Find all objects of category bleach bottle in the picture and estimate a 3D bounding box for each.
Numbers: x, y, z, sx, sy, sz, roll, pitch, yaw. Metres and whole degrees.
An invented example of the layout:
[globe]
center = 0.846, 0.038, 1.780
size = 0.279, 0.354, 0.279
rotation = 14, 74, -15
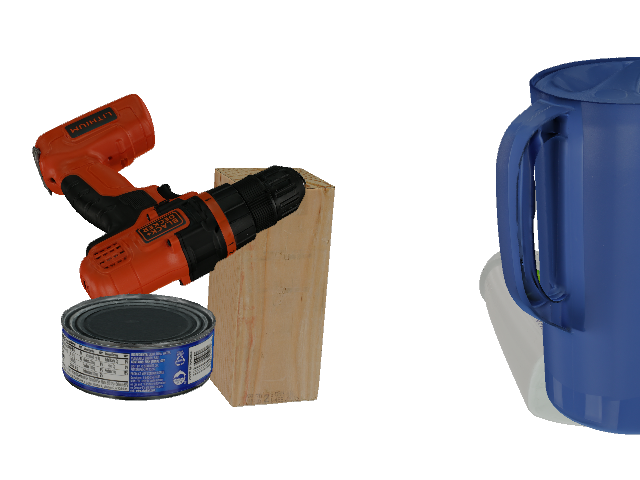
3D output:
[bleach bottle]
center = 0.197, 0.065, 0.907
size = 0.102, 0.068, 0.251
rotation = 6, 21, -5

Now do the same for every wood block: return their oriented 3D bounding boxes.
[wood block]
center = -0.050, 0.041, 1.005
size = 0.090, 0.206, 0.091
rotation = -2, 16, -23

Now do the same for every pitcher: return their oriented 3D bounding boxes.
[pitcher]
center = 0.198, 0.005, 0.715
size = 0.149, 0.243, 0.145
rotation = 2, 21, 15

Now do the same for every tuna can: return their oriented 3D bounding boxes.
[tuna can]
center = -0.102, 0.059, 0.601
size = 0.086, 0.034, 0.086
rotation = 3, 15, -1

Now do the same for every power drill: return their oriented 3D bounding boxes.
[power drill]
center = -0.128, -0.043, 0.836
size = 0.184, 0.057, 0.188
rotation = -28, 46, -20
